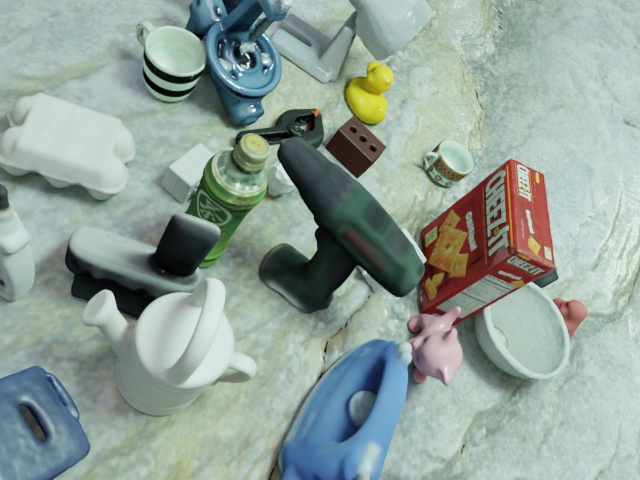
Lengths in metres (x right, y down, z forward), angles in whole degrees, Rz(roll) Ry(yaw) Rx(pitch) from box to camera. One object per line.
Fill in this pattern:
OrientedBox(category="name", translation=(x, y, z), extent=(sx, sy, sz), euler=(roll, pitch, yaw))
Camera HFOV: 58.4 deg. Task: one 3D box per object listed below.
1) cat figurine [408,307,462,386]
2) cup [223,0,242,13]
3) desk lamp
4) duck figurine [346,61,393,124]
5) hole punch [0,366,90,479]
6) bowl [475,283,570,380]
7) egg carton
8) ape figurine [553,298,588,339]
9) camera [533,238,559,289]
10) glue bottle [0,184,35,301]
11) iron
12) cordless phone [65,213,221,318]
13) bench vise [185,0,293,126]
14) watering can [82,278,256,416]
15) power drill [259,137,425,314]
OrientedBox(category="cat figurine", translation=(0.159, 0.142, 0.777), extent=(0.067, 0.117, 0.128), euler=(39, 50, -4))
OrientedBox(category="cup", translation=(-0.165, -0.395, 0.928), extent=(0.118, 0.094, 0.091), euler=(-6, 65, -33))
OrientedBox(category="desk lamp", translation=(0.051, -0.367, 0.961), extent=(0.203, 0.213, 0.118), euler=(31, 51, -11))
OrientedBox(category="duck figurine", translation=(0.097, -0.265, 1.010), extent=(0.078, 0.086, 0.104), euler=(1, 61, -30))
OrientedBox(category="hole punch", translation=(-0.272, 0.173, 0.522), extent=(0.101, 0.091, 0.108), euler=(-30, 79, -39))
OrientedBox(category="bowl", translation=(0.298, 0.143, 0.886), extent=(0.168, 0.074, 0.167), euler=(15, 56, -22))
OrientedBox(category="egg carton", translation=(-0.302, -0.111, 0.692), extent=(0.151, 0.069, 0.107), euler=(16, 55, -22))
OrientedBox(category="ape figurine", translation=(0.400, 0.127, 0.944), extent=(0.078, 0.092, 0.076), euler=(-17, 71, -36))
OrientedBox(category="camera", translation=(0.338, 0.022, 0.966), extent=(0.143, 0.100, 0.136), euler=(-17, 72, -37))
OrientedBox(category="glue bottle", translation=(-0.310, -0.003, 0.553), extent=(0.078, 0.173, 0.037), euler=(41, 50, -2))
OrientedBox(category="iron", translation=(0.056, 0.195, 0.669), extent=(0.119, 0.141, 0.258), euler=(35, 50, -7))
OrientedBox(category="cordless phone", translation=(-0.187, 0.006, 0.612), extent=(0.148, 0.184, 0.094), euler=(18, 54, -20))
OrientedBox(category="bench vise", translation=(-0.126, -0.298, 0.811), extent=(0.207, 0.219, 0.122), euler=(44, 50, 1))
OrientedBox(category="watering can", translation=(-0.145, 0.103, 0.572), extent=(0.173, 0.193, 0.101), euler=(4, 60, -29))
OrientedBox(category="power drill", translation=(0.007, 0.003, 0.713), extent=(0.230, 0.208, 0.076), euler=(37, 50, -5))
